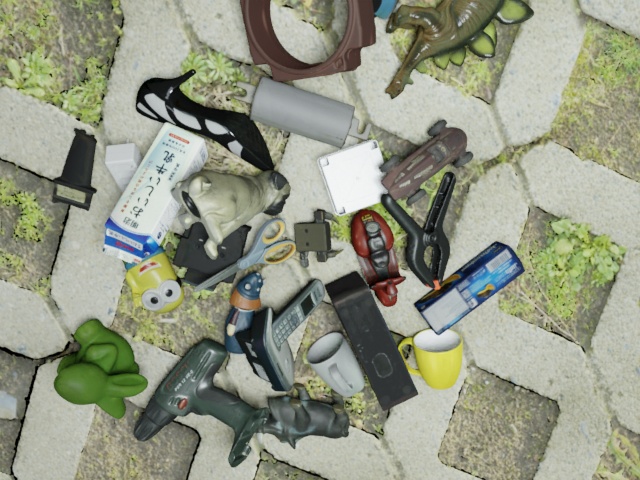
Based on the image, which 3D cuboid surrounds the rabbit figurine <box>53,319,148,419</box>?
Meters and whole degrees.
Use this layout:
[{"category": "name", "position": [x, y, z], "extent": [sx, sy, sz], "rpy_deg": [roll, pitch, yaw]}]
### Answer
[{"category": "rabbit figurine", "position": [-0.388, 0.239, 0.922], "extent": [0.159, 0.170, 0.121], "rpy_deg": [38, 95, -7]}]

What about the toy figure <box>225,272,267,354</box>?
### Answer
[{"category": "toy figure", "position": [-0.138, 0.129, 0.973], "extent": [0.058, 0.064, 0.154], "rpy_deg": [12, 99, 3]}]

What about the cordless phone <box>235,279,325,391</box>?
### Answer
[{"category": "cordless phone", "position": [-0.049, 0.166, 0.976], "extent": [0.184, 0.089, 0.146], "rpy_deg": [-42, 129, -30]}]

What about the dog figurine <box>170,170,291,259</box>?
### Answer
[{"category": "dog figurine", "position": [-0.128, -0.081, 0.869], "extent": [0.190, 0.172, 0.121], "rpy_deg": [-37, 83, -23]}]

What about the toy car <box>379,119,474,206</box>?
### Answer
[{"category": "toy car", "position": [0.185, -0.136, 0.920], "extent": [0.202, 0.053, 0.089], "rpy_deg": [-36, 91, -29]}]

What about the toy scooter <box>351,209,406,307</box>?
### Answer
[{"category": "toy scooter", "position": [0.105, 0.037, 0.938], "extent": [0.075, 0.135, 0.183], "rpy_deg": [-16, 97, 1]}]

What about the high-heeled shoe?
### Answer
[{"category": "high-heeled shoe", "position": [-0.202, -0.184, 0.933], "extent": [0.145, 0.086, 0.248], "rpy_deg": [-26, 116, 30]}]

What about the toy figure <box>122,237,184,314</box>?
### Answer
[{"category": "toy figure", "position": [-0.300, 0.043, 0.946], "extent": [0.082, 0.089, 0.180], "rpy_deg": [-29, 90, 14]}]

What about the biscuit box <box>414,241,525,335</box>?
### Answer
[{"category": "biscuit box", "position": [0.274, 0.087, 0.989], "extent": [0.203, 0.063, 0.059], "rpy_deg": [-37, 98, 2]}]

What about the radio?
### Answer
[{"category": "radio", "position": [0.090, 0.178, 0.957], "extent": [0.073, 0.131, 0.229], "rpy_deg": [-27, 99, -1]}]

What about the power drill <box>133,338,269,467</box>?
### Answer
[{"category": "power drill", "position": [-0.207, 0.312, 0.967], "extent": [0.207, 0.086, 0.232], "rpy_deg": [31, 89, 25]}]

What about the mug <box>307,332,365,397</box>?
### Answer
[{"category": "mug", "position": [0.040, 0.238, 0.981], "extent": [0.081, 0.110, 0.107], "rpy_deg": [-36, 112, -1]}]

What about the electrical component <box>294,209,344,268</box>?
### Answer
[{"category": "electrical component", "position": [-0.003, -0.004, 0.974], "extent": [0.078, 0.045, 0.102], "rpy_deg": [-7, 96, 25]}]

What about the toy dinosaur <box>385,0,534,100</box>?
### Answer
[{"category": "toy dinosaur", "position": [0.266, -0.432, 0.901], "extent": [0.198, 0.105, 0.471], "rpy_deg": [31, 105, -14]}]

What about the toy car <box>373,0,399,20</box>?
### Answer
[{"category": "toy car", "position": [0.077, -0.453, 0.893], "extent": [0.162, 0.109, 0.103], "rpy_deg": [35, 71, 4]}]

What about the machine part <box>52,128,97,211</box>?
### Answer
[{"category": "machine part", "position": [-0.422, -0.124, 0.938], "extent": [0.084, 0.039, 0.138], "rpy_deg": [14, 99, 3]}]

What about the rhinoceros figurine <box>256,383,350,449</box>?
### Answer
[{"category": "rhinoceros figurine", "position": [-0.038, 0.333, 1.008], "extent": [0.190, 0.073, 0.112], "rpy_deg": [2, 109, -5]}]

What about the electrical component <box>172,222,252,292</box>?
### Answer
[{"category": "electrical component", "position": [-0.194, 0.020, 0.959], "extent": [0.115, 0.058, 0.134], "rpy_deg": [18, 96, -3]}]

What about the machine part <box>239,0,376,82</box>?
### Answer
[{"category": "machine part", "position": [-0.022, -0.361, 0.851], "extent": [0.202, 0.087, 0.200], "rpy_deg": [-1, 112, 23]}]

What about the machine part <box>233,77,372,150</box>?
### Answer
[{"category": "machine part", "position": [-0.031, -0.217, 0.924], "extent": [0.243, 0.079, 0.079], "rpy_deg": [17, 97, -6]}]
